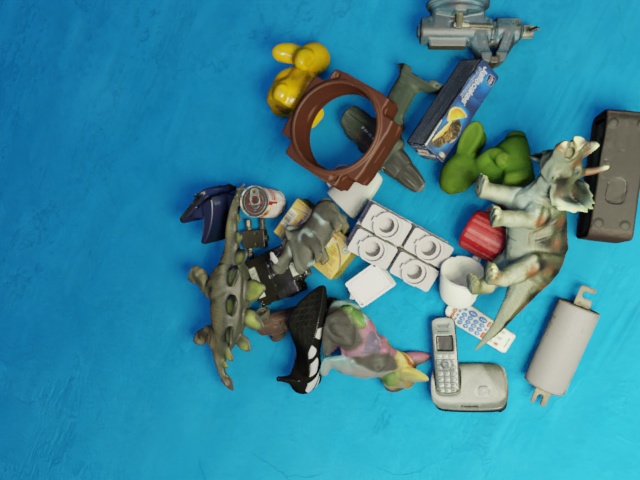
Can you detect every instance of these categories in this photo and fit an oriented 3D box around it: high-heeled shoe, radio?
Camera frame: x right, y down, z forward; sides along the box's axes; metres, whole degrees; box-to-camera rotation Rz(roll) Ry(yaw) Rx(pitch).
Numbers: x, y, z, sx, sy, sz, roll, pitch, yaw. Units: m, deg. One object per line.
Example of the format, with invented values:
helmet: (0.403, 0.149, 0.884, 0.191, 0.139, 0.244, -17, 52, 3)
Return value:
high-heeled shoe: (-0.007, 0.216, 1.136, 0.086, 0.145, 0.248, 33, 100, 39)
radio: (0.514, -0.109, 0.948, 0.073, 0.131, 0.229, 6, 93, 17)

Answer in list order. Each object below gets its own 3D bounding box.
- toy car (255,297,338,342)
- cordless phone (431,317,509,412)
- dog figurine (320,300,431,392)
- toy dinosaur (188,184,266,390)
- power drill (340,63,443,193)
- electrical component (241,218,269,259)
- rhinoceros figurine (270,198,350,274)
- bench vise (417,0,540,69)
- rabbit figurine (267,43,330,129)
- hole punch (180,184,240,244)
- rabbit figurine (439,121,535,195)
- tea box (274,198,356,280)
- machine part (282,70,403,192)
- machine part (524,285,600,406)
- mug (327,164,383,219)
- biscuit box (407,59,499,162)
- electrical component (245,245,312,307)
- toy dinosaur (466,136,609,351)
toy car: (-0.049, 0.171, 1.172, 0.202, 0.053, 0.089, -16, 123, 19)
cordless phone: (0.291, 0.241, 1.061, 0.147, 0.088, 0.184, -6, 85, 20)
dog figurine: (0.117, 0.221, 1.093, 0.219, 0.108, 0.191, 8, 117, 9)
toy dinosaur: (-0.197, 0.111, 1.173, 0.199, 0.105, 0.470, 10, 104, 50)
power drill: (0.171, -0.238, 1.101, 0.232, 0.086, 0.207, 38, 110, 17)
electrical component: (-0.148, -0.003, 1.240, 0.063, 0.021, 0.094, -2, 90, 19)
rhinoceros figurine: (-0.026, 0.000, 1.098, 0.112, 0.073, 0.190, 44, 103, 12)
bench vise: (0.301, -0.455, 1.026, 0.224, 0.129, 0.240, 4, 96, 17)
rabbit figurine: (-0.045, -0.351, 1.144, 0.122, 0.162, 0.173, 29, 83, 29)
hole punch: (-0.236, -0.059, 1.216, 0.092, 0.142, 0.115, 48, 119, 14)
rabbit figurine: (0.310, -0.145, 1.024, 0.170, 0.121, 0.159, -8, 81, 16)
tea box: (-0.002, -0.004, 1.164, 0.170, 0.068, 0.098, 41, 103, 13)
machine part: (0.042, -0.215, 1.062, 0.202, 0.087, 0.201, 36, 101, 21)
machine part: (0.451, 0.198, 1.004, 0.079, 0.079, 0.243, 22, 99, 18)
mug: (0.072, -0.116, 1.136, 0.107, 0.080, 0.110, -42, 74, 5)
biscuit box: (0.253, -0.248, 1.024, 0.202, 0.059, 0.063, -56, 30, -2)
electrical component: (-0.089, 0.075, 1.202, 0.134, 0.058, 0.115, -22, 86, 18)
toy dinosaur: (0.365, 0.005, 0.926, 0.192, 0.131, 0.404, -1, 115, -3)
